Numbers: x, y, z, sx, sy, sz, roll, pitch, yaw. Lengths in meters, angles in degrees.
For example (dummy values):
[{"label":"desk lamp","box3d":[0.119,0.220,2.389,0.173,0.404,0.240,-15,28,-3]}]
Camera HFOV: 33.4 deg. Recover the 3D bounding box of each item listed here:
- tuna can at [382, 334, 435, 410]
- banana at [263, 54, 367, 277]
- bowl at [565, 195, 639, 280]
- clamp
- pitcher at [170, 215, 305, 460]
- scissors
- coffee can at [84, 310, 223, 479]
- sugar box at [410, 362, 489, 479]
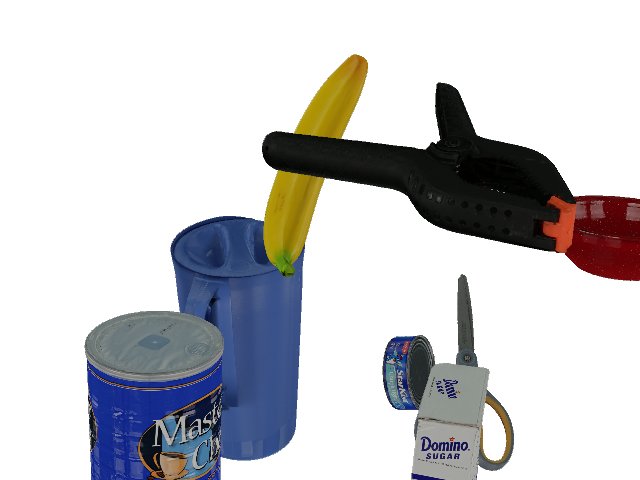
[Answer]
[{"label":"tuna can","box3d":[0.102,0.152,1.222,0.034,0.086,0.086,-5,-2,26]},{"label":"banana","box3d":[-0.007,-0.056,0.860,0.037,0.197,0.070,28,-20,-31]},{"label":"bowl","box3d":[0.304,0.000,1.075,0.162,0.055,0.162,2,17,-1]},{"label":"clamp","box3d":[0.072,-0.044,0.676,0.164,0.036,0.210,-17,33,-24]},{"label":"pitcher","box3d":[-0.085,0.109,1.101,0.149,0.243,0.145,-13,30,-23]},{"label":"scissors","box3d":[0.118,0.120,0.979,0.096,0.202,0.016,-9,-35,-9]},{"label":"coffee can","box3d":[-0.126,0.138,0.820,0.103,0.140,0.103,2,22,-1]},{"label":"sugar box","box3d":[0.081,0.180,0.721,0.048,0.176,0.093,5,17,11]}]
